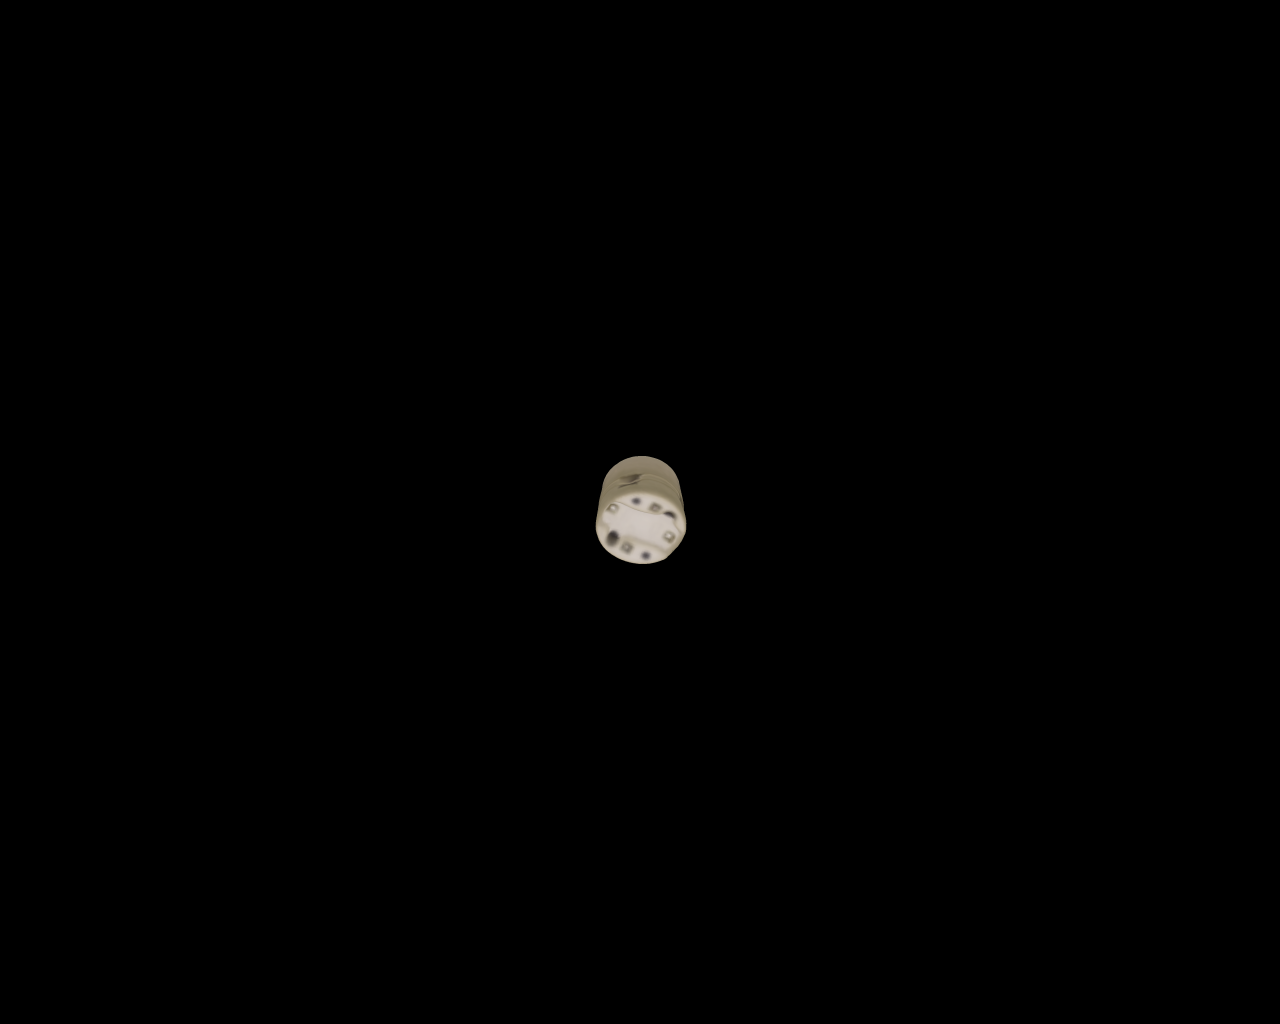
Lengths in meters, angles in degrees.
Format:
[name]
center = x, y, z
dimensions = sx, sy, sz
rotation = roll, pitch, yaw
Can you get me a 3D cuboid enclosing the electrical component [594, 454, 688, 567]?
[electrical component]
center = 0.001, -0.003, 0.650
dimensions = 0.055, 0.055, 0.047
rotation = 0, 34, 0
